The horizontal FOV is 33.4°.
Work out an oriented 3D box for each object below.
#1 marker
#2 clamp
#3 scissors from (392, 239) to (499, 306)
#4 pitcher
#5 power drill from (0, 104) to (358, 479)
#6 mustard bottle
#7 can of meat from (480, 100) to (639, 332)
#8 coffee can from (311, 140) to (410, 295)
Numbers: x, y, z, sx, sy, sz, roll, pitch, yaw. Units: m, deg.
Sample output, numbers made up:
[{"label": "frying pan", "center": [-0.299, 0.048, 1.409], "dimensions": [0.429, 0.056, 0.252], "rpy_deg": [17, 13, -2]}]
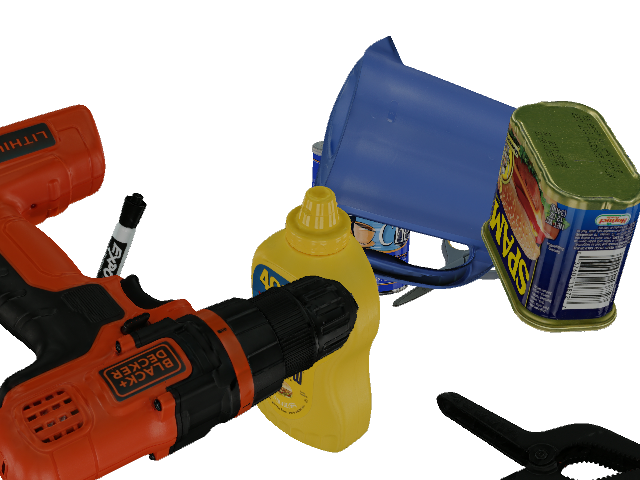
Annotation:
[{"label": "marker", "center": [-0.174, 0.014, 0.909], "dimensions": [0.020, 0.121, 0.020], "rpy_deg": [21, 22, -9]}, {"label": "clamp", "center": [0.178, 0.198, 0.887], "dimensions": [0.210, 0.036, 0.164], "rpy_deg": [3, 39, 23]}, {"label": "scissors", "center": [0.136, 0.027, 1.216], "dimensions": [0.201, 0.016, 0.096], "rpy_deg": [-11, 41, -33]}, {"label": "pitcher", "center": [0.118, -0.046, 0.862], "dimensions": [0.242, 0.149, 0.145], "rpy_deg": [18, 38, -6]}, {"label": "power drill", "center": [-0.098, 0.016, 0.514], "dimensions": [0.184, 0.057, 0.188], "rpy_deg": [-23, 56, -31]}, {"label": "mustard bottle", "center": [-0.005, 0.047, 0.707], "dimensions": [0.058, 0.192, 0.096], "rpy_deg": [-29, 48, -36]}, {"label": "can of meat", "center": [0.129, -0.015, 0.575], "dimensions": [0.057, 0.084, 0.102], "rpy_deg": [-1, 38, -9]}, {"label": "coffee can", "center": [0.040, -0.025, 1.071], "dimensions": [0.103, 0.140, 0.103], "rpy_deg": [2, 13, -1]}]
